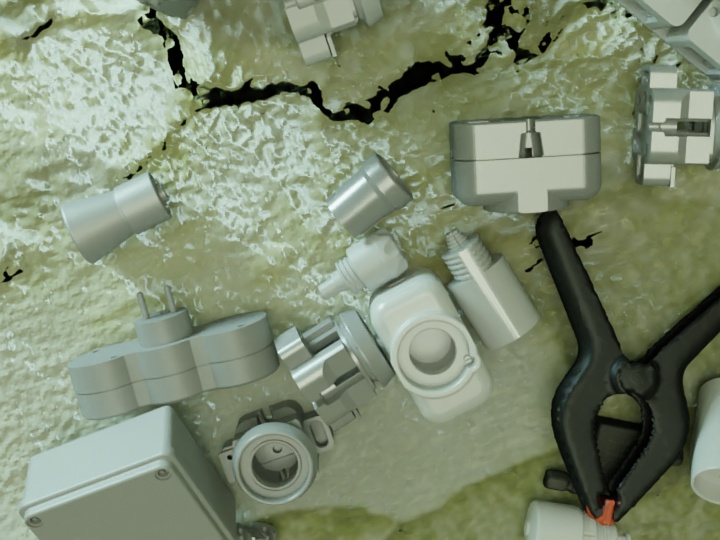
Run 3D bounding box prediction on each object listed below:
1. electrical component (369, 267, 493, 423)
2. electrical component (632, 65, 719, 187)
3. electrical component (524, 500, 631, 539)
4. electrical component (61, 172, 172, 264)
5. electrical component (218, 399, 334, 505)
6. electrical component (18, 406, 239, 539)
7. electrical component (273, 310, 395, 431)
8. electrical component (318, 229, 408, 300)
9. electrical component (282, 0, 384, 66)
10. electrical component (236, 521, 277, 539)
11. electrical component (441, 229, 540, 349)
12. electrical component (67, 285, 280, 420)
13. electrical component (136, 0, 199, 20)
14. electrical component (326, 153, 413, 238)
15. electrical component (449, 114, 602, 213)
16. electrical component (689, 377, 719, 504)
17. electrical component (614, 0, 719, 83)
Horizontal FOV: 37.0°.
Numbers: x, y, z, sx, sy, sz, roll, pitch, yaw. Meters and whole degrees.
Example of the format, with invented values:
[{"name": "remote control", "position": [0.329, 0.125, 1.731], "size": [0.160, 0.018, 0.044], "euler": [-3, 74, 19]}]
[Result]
[{"name": "electrical component", "position": [0.048, 0.051, 0.726], "size": [0.054, 0.059, 0.095], "euler": [-28, 100, 3]}, {"name": "electrical component", "position": [0.214, -0.094, 0.707], "size": [0.057, 0.058, 0.078], "euler": [1, 100, 1]}, {"name": "electrical component", "position": [0.152, 0.187, 0.762], "size": [0.078, 0.040, 0.040], "euler": [8, 100, -3]}, {"name": "electrical component", "position": [-0.159, -0.037, 0.715], "size": [0.065, 0.044, 0.044], "euler": [-26, 100, -2]}, {"name": "electrical component", "position": [-0.058, 0.126, 0.738], "size": [0.078, 0.057, 0.058], "euler": [-19, 100, 2]}, {"name": "electrical component", "position": [-0.151, 0.159, 0.719], "size": [0.109, 0.056, 0.108], "euler": [-21, 126, 6]}, {"name": "electrical component", "position": [-0.013, 0.063, 0.726], "size": [0.057, 0.058, 0.078], "euler": [-32, 119, 1]}, {"name": "electrical component", "position": [0.000, 0.000, 0.729], "size": [0.061, 0.035, 0.035], "euler": [-32, 99, 7]}, {"name": "electrical component", "position": [-0.020, -0.177, 0.686], "size": [0.057, 0.058, 0.078], "euler": [-19, 100, 5]}, {"name": "electrical component", "position": [-0.078, 0.205, 0.760], "size": [0.040, 0.040, 0.046], "euler": [5, 95, -2]}, {"name": "electrical component", "position": [0.083, 0.008, 0.728], "size": [0.043, 0.043, 0.081], "euler": [-32, 99, 4]}, {"name": "electrical component", "position": [-0.130, 0.047, 0.724], "size": [0.138, 0.052, 0.073], "euler": [-14, 100, 1]}, {"name": "electrical component", "position": [-0.110, -0.214, 0.651], "size": [0.056, 0.108, 0.108], "euler": [34, 97, -4]}, {"name": "electrical component", "position": [0.006, -0.049, 0.718], "size": [0.046, 0.040, 0.040], "euler": [-39, 99, 11]}, {"name": "electrical component", "position": [0.109, -0.070, 0.709], "size": [0.095, 0.053, 0.059], "euler": [-4, 100, -1]}, {"name": "electrical component", "position": [0.250, 0.128, 0.743], "size": [0.043, 0.077, 0.079], "euler": [11, 138, 12]}, {"name": "electrical component", "position": [0.258, -0.225, 0.683], "size": [0.105, 0.060, 0.186], "euler": [37, 97, -7]}]
